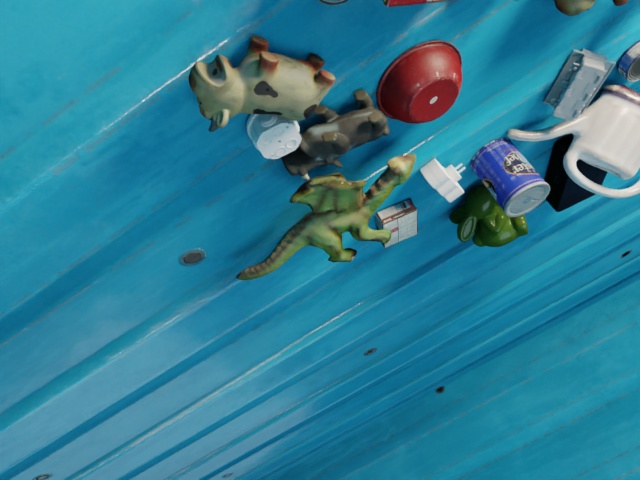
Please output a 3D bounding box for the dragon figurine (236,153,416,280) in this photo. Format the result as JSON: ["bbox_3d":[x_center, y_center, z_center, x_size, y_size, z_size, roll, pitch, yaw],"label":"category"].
[{"bbox_3d":[0.003,-0.049,0.964,0.411,0.124,0.238,-26,148,-4],"label":"dragon figurine"}]

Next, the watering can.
[{"bbox_3d":[0.588,-0.228,1.095,0.223,0.346,0.105,-63,-169,9],"label":"watering can"}]
